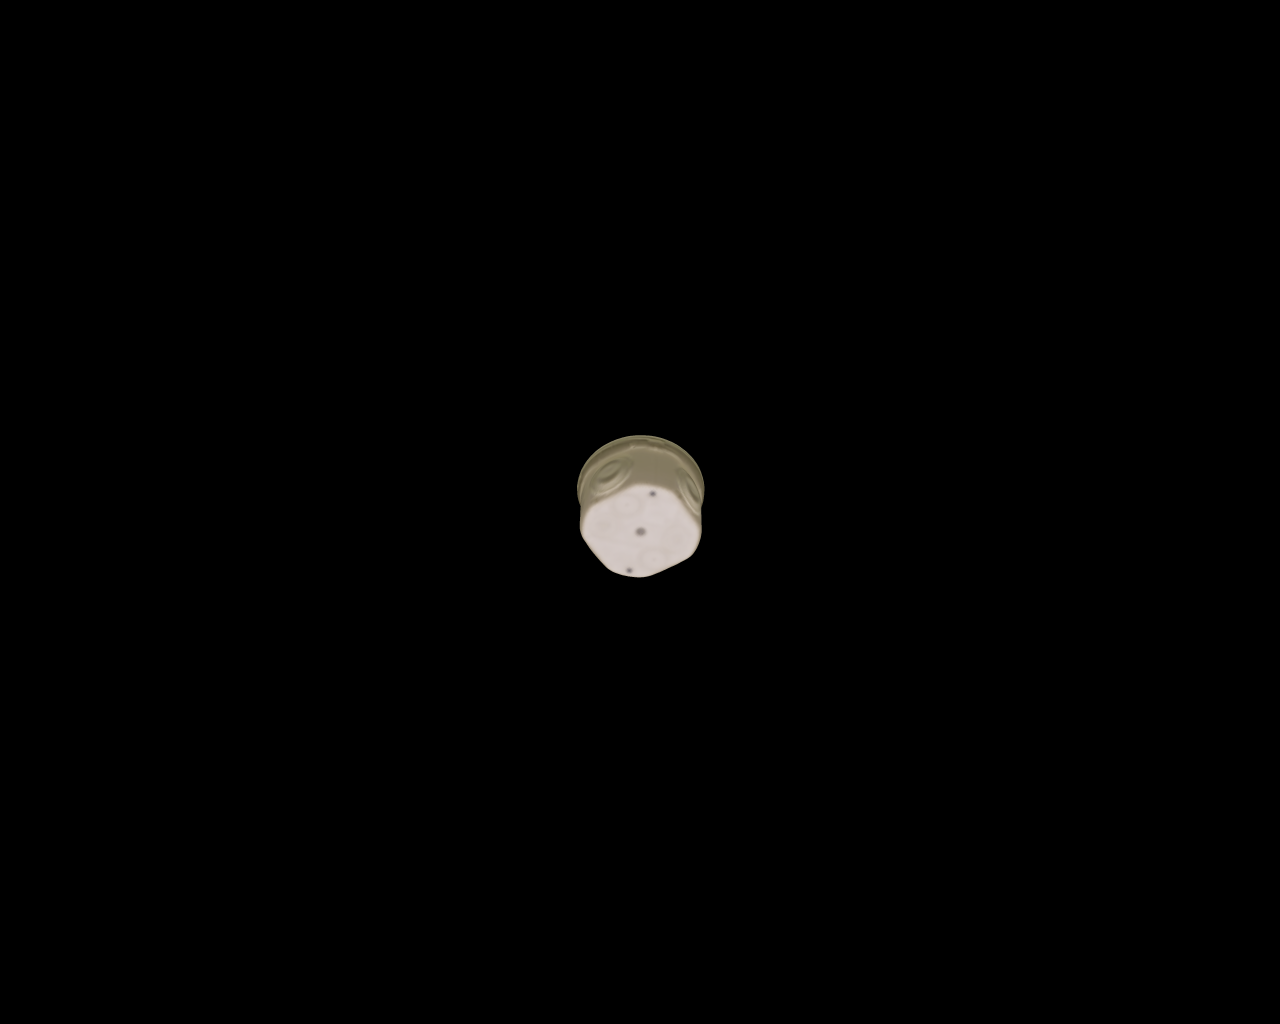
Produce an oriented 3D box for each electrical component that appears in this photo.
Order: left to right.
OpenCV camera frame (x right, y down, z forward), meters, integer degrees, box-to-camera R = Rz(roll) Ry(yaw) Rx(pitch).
[{"bbox_3d":[0.001,-0.003,0.650,0.080,0.080,0.051,0,36,0],"label":"electrical component"}]
